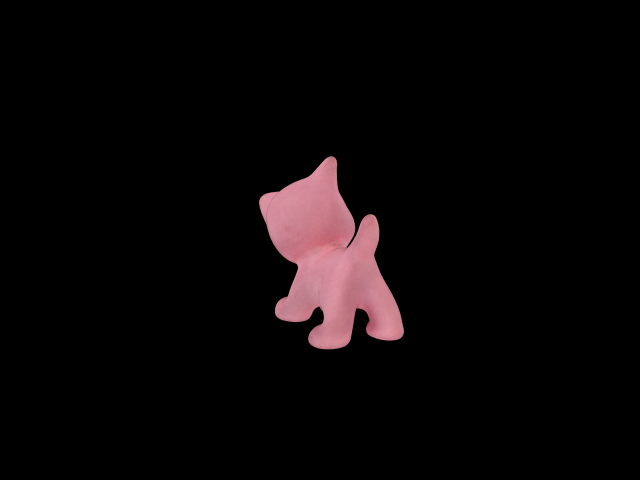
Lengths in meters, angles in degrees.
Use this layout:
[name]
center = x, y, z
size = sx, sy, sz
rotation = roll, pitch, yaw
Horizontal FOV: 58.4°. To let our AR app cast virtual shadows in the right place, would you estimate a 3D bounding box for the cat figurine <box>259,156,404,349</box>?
[cat figurine]
center = 0.004, 0.001, 0.400
size = 0.067, 0.118, 0.127
rotation = -5, 11, -28
